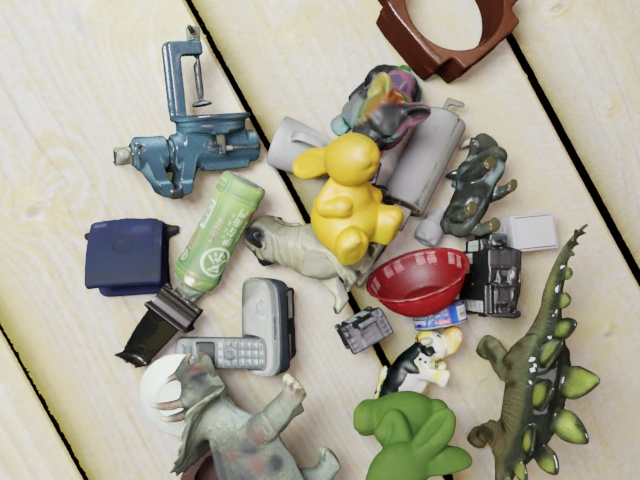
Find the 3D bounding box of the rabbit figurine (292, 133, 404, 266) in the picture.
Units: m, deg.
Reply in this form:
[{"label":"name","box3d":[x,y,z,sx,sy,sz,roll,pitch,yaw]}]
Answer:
[{"label":"rabbit figurine","box3d":[0.042,-0.079,0.743,0.122,0.173,0.162,-23,52,-21]}]

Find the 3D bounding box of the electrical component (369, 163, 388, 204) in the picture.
[{"label":"electrical component","box3d":[0.078,-0.090,0.854,0.045,0.102,0.078,17,93,-11]}]

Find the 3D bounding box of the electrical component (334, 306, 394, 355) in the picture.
[{"label":"electrical component","box3d":[0.070,0.137,0.823,0.075,0.119,0.047,-28,91,-12]}]

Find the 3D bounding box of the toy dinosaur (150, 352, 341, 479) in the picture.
[{"label":"toy dinosaur","box3d":[-0.062,0.318,0.706,0.192,0.131,0.404,-32,87,-17]}]

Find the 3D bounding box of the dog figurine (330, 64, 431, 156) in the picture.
[{"label":"dog figurine","box3d":[0.107,-0.205,0.804,0.108,0.219,0.191,39,82,-8]}]

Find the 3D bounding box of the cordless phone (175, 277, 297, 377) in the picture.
[{"label":"cordless phone","box3d":[-0.131,0.130,0.818,0.184,0.088,0.146,-2,89,9]}]

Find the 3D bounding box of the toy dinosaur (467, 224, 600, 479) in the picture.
[{"label":"toy dinosaur","box3d":[0.329,0.209,0.819,0.105,0.198,0.471,9,86,-12]}]

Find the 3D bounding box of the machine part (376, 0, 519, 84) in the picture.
[{"label":"machine part","box3d":[0.211,-0.383,0.901,0.201,0.087,0.201,-42,94,-9]}]

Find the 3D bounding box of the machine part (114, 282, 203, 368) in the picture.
[{"label":"machine part","box3d":[-0.240,0.133,0.794,0.084,0.039,0.139,40,101,-15]}]

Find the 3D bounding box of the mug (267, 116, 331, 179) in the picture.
[{"label":"mug","box3d":[-0.016,-0.141,0.841,0.107,0.109,0.081,19,74,-20]}]

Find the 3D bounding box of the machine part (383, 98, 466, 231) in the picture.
[{"label":"machine part","box3d":[0.168,-0.127,0.879,0.079,0.079,0.243,27,83,-6]}]

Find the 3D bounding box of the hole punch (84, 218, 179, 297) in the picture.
[{"label":"hole punch","box3d":[-0.283,0.023,0.793,0.142,0.092,0.115,-5,83,-6]}]

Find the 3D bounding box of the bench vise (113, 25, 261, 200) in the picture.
[{"label":"bench vise","box3d":[-0.199,-0.187,0.794,0.224,0.129,0.240,-7,104,-17]}]

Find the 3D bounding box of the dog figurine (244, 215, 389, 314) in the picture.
[{"label":"dog figurine","box3d":[-0.002,-0.004,0.841,0.191,0.121,0.172,35,45,13]}]

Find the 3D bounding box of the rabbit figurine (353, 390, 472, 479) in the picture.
[{"label":"rabbit figurine","box3d":[0.125,0.295,0.741,0.159,0.170,0.121,-21,99,22]}]

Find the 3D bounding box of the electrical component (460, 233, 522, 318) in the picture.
[{"label":"electrical component","box3d":[0.271,0.056,0.862,0.058,0.115,0.134,2,87,-11]}]

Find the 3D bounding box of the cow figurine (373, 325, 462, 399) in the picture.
[{"label":"cow figurine","box3d":[0.154,0.198,0.851,0.098,0.068,0.167,26,92,1]}]

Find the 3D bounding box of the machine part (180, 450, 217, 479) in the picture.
[{"label":"machine part","box3d":[-0.123,0.366,0.808,0.179,0.056,0.179,1,85,-9]}]

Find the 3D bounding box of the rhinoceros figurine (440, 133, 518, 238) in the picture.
[{"label":"rhinoceros figurine","box3d":[0.255,-0.089,0.873,0.073,0.112,0.190,29,70,-19]}]
